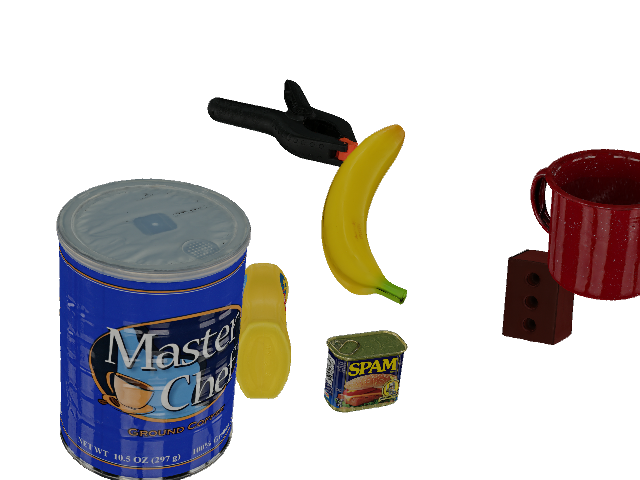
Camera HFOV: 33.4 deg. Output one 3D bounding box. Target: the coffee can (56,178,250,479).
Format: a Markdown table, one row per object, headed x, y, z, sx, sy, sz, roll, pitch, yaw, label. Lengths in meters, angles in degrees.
| x | y | z | sx | sy | sz | roll | pitch | yaw | label |
| --- | --- | --- | --- | --- | --- | --- | --- | --- | --- |
| -0.096 | 0.050 | 0.602 | 0.102 | 0.140 | 0.103 | 5 | 29 | -3 | coffee can |

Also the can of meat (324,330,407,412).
| x | y | z | sx | sy | sz | roll | pitch | yaw | label |
| --- | --- | --- | --- | --- | --- | --- | --- | --- | --- |
| 0.056 | 0.170 | 1.382 | 0.102 | 0.084 | 0.057 | -5 | 26 | -22 | can of meat |

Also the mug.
| x | y | z | sx | sy | sz | roll | pitch | yaw | label |
| --- | --- | --- | --- | --- | --- | --- | --- | --- | --- |
| 0.200 | -0.014 | 0.781 | 0.093 | 0.081 | 0.117 | -25 | 37 | -33 | mug |

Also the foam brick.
| x | y | z | sx | sy | sz | roll | pitch | yaw | label |
| --- | --- | --- | --- | --- | --- | --- | --- | --- | --- |
| 0.206 | 0.052 | 0.998 | 0.053 | 0.078 | 0.051 | 9 | 15 | 30 | foam brick |

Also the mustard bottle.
| x | y | z | sx | sy | sz | roll | pitch | yaw | label |
| --- | --- | --- | --- | --- | --- | --- | --- | --- | --- |
| -0.062 | 0.079 | 1.150 | 0.058 | 0.096 | 0.191 | 0 | 28 | -3 | mustard bottle |

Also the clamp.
| x | y | z | sx | sy | sz | roll | pitch | yaw | label |
| --- | --- | --- | --- | --- | --- | --- | --- | --- | --- |
| -0.034 | -0.120 | 1.104 | 0.120 | 0.039 | 0.172 | -20 | 38 | -28 | clamp |

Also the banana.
| x | y | z | sx | sy | sz | roll | pitch | yaw | label |
| --- | --- | --- | --- | --- | --- | --- | --- | --- | --- |
| 0.036 | -0.024 | 0.893 | 0.069 | 0.197 | 0.037 | 6 | -39 | -3 | banana |
